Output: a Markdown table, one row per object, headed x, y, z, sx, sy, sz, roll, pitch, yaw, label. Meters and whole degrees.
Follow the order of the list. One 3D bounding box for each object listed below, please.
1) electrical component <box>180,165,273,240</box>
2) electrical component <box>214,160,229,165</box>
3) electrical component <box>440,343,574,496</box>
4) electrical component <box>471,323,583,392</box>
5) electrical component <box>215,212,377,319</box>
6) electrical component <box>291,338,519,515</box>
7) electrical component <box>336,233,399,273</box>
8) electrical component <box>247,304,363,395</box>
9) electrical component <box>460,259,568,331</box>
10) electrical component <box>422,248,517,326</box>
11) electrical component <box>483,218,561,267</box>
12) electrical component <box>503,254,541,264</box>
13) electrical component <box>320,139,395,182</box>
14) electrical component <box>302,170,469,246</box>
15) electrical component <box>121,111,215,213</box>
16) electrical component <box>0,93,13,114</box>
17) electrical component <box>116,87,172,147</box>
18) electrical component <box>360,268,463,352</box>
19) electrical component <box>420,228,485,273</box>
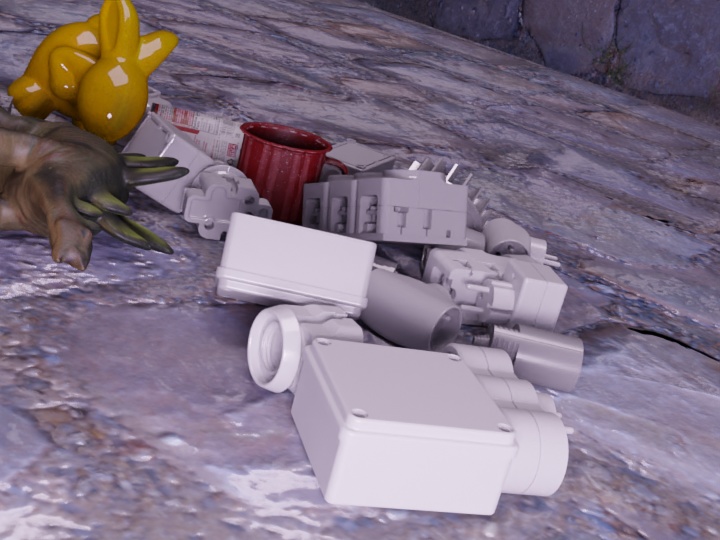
| x | y | z | sx | sy | sz | roll | pitch | yaw | label |
| --- | --- | --- | --- | --- | --- | --- | --- | --- | --- |
| -0.124 | -0.062 | 0.981 | 0.078 | 0.058 | 0.057 | 7 | 23 | -21 | electrical component |
| -0.144 | -0.087 | 1.071 | 0.035 | 0.035 | 0.061 | 12 | 22 | -8 | electrical component |
| 0.103 | 0.097 | 0.703 | 0.074 | 0.052 | 0.138 | 9 | 20 | -19 | electrical component |
| 0.126 | 0.064 | 0.828 | 0.081 | 0.043 | 0.043 | 13 | 19 | -4 | electrical component |
| -0.051 | -0.001 | 0.803 | 0.109 | 0.056 | 0.109 | 12 | -6 | -7 | electrical component |
| 0.023 | 0.093 | 0.648 | 0.109 | 0.056 | 0.108 | 8 | 20 | -19 | electrical component |
| 0.000 | 0.000 | 0.923 | 0.065 | 0.044 | 0.044 | 21 | 19 | 4 | electrical component |
| -0.038 | 0.053 | 0.716 | 0.057 | 0.058 | 0.078 | 6 | 20 | -32 | electrical component |
| 0.121 | 0.028 | 0.893 | 0.077 | 0.065 | 0.047 | 10 | 19 | -15 | electrical component |
| 0.103 | 0.015 | 0.941 | 0.089 | 0.050 | 0.055 | 7 | 20 | -22 | electrical component |
| 0.163 | -0.017 | 1.087 | 0.079 | 0.044 | 0.077 | 13 | 19 | -4 | electrical component |
| 0.137 | 0.007 | 1.002 | 0.062 | 0.043 | 0.043 | 2 | 22 | -31 | electrical component |
| -0.007 | -0.099 | 1.161 | 0.062 | 0.061 | 0.096 | 22 | 25 | 21 | electrical component |
| 0.020 | -0.056 | 0.984 | 0.089 | 0.061 | 0.150 | 3 | 0 | -31 | electrical component |
| -0.186 | -0.104 | 1.028 | 0.061 | 0.061 | 0.096 | 34 | 5 | -35 | electrical component |
| -0.354 | -0.136 | 1.020 | 0.048 | 0.055 | 0.066 | 10 | 19 | -15 | electrical component |
| -0.258 | -0.175 | 1.200 | 0.095 | 0.059 | 0.054 | 24 | 21 | 26 | electrical component |
| 0.049 | 0.031 | 0.865 | 0.077 | 0.043 | 0.079 | 27 | 22 | 32 | electrical component |
| 0.088 | -0.017 | 1.019 | 0.047 | 0.055 | 0.055 | 16 | 18 | -8 | electrical component |
